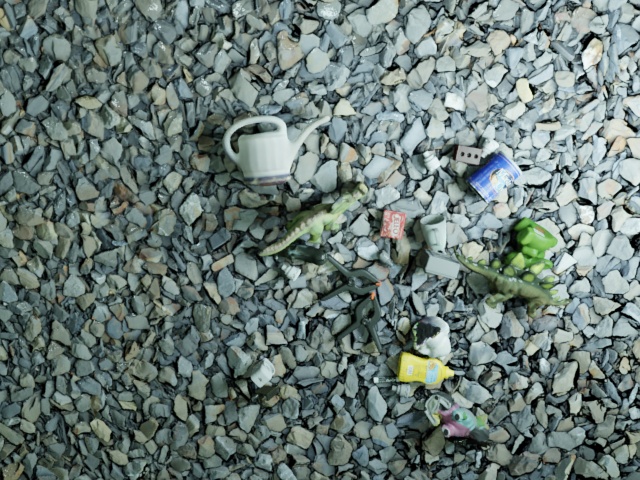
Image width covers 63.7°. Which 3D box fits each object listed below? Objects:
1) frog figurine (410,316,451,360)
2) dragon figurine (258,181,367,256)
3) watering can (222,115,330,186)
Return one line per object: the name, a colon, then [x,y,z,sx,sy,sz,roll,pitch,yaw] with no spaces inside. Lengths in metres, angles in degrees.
frog figurine: [0.390,0.335,1.760,0.157,0.124,0.137,33,94,-42]
dragon figurine: [0.005,-0.079,1.579,0.123,0.416,0.238,51,139,5]
watering can: [-0.134,-0.285,1.635,0.347,0.105,0.222,-5,103,3]
